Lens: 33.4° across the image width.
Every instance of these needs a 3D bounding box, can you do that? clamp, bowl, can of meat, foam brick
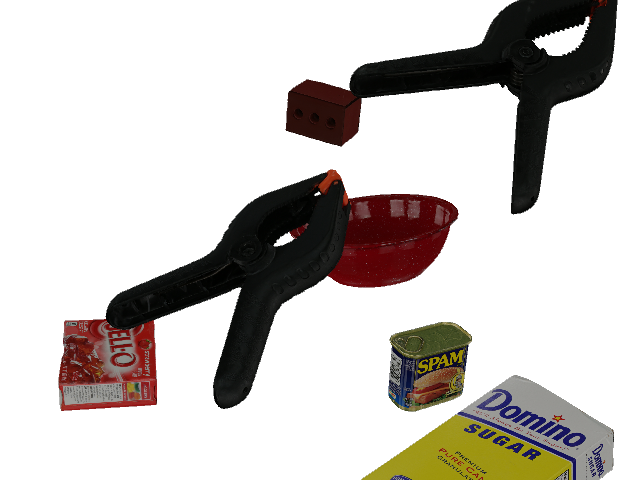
[{"bbox_3d":[0.149,-0.115,0.767,0.209,0.165,0.036,-32,-28,-19],"label":"clamp"},{"bbox_3d":[0.053,0.003,1.017,0.162,0.055,0.162,-7,17,2],"label":"bowl"},{"bbox_3d":[-0.037,0.026,0.655,0.120,0.171,0.039,42,-16,35],"label":"clamp"},{"bbox_3d":[0.134,0.158,1.329,0.101,0.084,0.058,-11,29,-27],"label":"can of meat"},{"bbox_3d":[0.004,-0.154,1.279,0.078,0.053,0.051,18,32,21],"label":"foam brick"}]

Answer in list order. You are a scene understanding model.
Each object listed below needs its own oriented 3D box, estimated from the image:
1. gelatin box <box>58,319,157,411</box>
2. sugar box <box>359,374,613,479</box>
[{"bbox_3d":[-0.166,0.094,0.839,0.073,0.030,0.089,-2,29,-8],"label":"gelatin box"},{"bbox_3d":[0.108,0.164,0.728,0.176,0.048,0.093,-31,39,-27],"label":"sugar box"}]
